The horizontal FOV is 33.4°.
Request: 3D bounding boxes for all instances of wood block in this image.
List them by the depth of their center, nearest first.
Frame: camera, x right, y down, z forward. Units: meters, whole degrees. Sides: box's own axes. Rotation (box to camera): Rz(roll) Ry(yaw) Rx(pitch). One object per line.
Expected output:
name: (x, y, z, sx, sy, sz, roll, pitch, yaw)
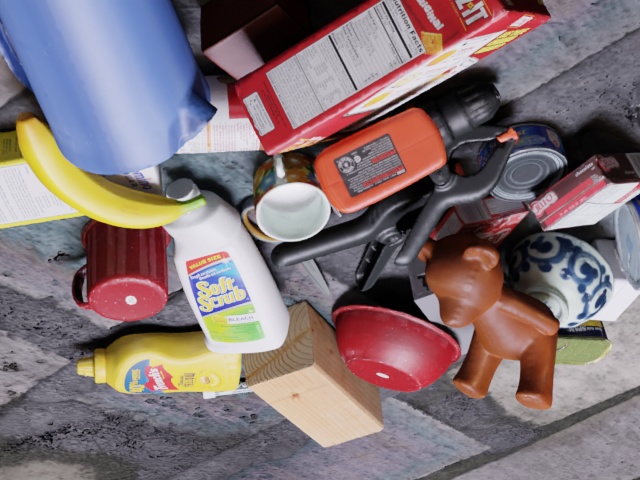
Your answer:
wood block: (-0.006, 0.171, 1.317, 0.091, 0.090, 0.206, -20, 143, 17)

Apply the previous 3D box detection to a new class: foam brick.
foam brick: (-0.052, -0.175, 0.866, 0.078, 0.051, 0.053, -27, 141, 24)

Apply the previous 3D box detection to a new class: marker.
marker: (-0.092, 0.190, 1.385, 0.121, 0.020, 0.020, -6, 144, -3)

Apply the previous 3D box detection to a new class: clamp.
clamp: (0.107, -0.069, 1.030, 0.171, 0.039, 0.120, -39, 92, 10)
clamp: (0.060, -0.014, 1.107, 0.164, 0.036, 0.210, 10, 140, -46)

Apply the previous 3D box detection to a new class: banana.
banana: (-0.197, -0.052, 0.948, 0.197, 0.037, 0.070, 25, 111, -41)

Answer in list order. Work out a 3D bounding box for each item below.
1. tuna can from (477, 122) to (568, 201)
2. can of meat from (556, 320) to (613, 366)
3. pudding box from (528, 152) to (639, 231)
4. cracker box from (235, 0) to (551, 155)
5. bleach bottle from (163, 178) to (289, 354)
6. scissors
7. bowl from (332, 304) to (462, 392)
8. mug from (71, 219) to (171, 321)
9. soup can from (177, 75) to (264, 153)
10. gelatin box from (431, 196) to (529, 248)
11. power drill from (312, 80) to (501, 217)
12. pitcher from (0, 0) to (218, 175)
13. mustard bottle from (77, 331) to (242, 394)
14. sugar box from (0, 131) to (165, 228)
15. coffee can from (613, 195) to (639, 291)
tuna can: (0.203, -0.077, 1.066, 0.086, 0.034, 0.086, -5, 144, -4)
can of meat: (0.289, 0.100, 1.282, 0.102, 0.084, 0.057, 4, 143, -17)
pudding box: (0.277, -0.050, 1.081, 0.113, 0.039, 0.090, -4, 153, -48)
cracker box: (0.059, -0.151, 0.841, 0.214, 0.072, 0.164, -28, 178, 24)
bleach bottle: (-0.111, 0.027, 1.121, 0.103, 0.068, 0.250, -3, 142, 16)
scissors: (-0.008, 0.001, 1.146, 0.096, 0.016, 0.201, -26, 141, 22)
bowl: (0.083, 0.136, 1.260, 0.162, 0.055, 0.162, 17, 157, 7)
mug: (-0.207, 0.034, 1.094, 0.117, 0.081, 0.093, -23, 142, 19)
soup can: (-0.080, -0.111, 0.934, 0.102, 0.068, 0.068, -3, 144, -6)
gelatin box: (0.165, -0.013, 1.123, 0.089, 0.030, 0.073, -11, 153, -29)
power drill: (0.073, -0.084, 0.927, 0.184, 0.057, 0.187, -28, -176, 12)
pitcher: (-0.183, -0.175, 0.789, 0.149, 0.145, 0.243, -21, 140, -4)
mustard bottle: (-0.192, 0.147, 1.274, 0.191, 0.058, 0.096, -1, 144, -10)
sugar box: (-0.239, -0.063, 0.988, 0.176, 0.048, 0.093, -10, 144, -3)
coffee can: (0.398, -0.008, 1.140, 0.140, 0.103, 0.103, -11, 144, 3)
